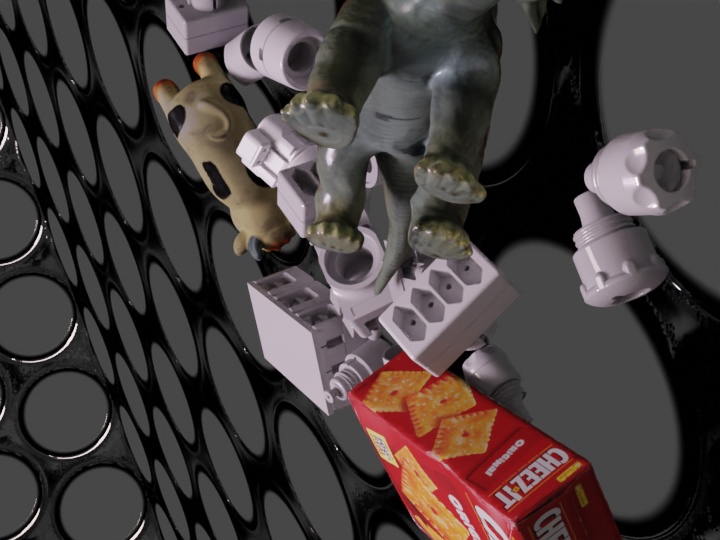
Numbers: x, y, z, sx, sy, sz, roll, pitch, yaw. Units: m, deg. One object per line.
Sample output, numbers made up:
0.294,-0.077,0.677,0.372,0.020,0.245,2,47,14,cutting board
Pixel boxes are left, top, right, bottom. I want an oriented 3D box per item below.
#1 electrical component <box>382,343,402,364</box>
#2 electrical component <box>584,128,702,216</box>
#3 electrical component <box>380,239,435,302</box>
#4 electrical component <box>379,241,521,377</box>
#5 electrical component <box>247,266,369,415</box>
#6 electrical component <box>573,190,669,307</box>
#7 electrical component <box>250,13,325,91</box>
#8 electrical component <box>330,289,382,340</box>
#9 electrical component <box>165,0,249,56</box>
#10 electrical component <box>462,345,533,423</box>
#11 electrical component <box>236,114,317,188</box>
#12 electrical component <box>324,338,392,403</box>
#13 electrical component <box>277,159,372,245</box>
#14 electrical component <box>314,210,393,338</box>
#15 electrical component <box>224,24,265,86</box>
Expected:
0.048,0.103,0.891,0.043,0.043,0.081,21,128,62,electrical component
0.139,-0.049,0.549,0.062,0.043,0.043,4,112,67,electrical component
0.052,0.010,0.804,0.064,0.042,0.081,12,120,63,electrical component
0.071,0.032,0.748,0.076,0.083,0.047,38,-172,-49,electrical component
-0.044,0.063,1.044,0.150,0.062,0.089,32,137,56,electrical component
0.136,-0.014,0.588,0.048,0.048,0.062,126,127,-64,electrical component
-0.054,-0.175,0.872,0.047,0.055,0.055,38,142,47,electrical component
0.001,0.021,0.929,0.066,0.048,0.055,59,163,25,electrical component
-0.142,-0.249,0.994,0.047,0.066,0.076,54,153,33,electrical component
0.101,0.085,0.765,0.061,0.035,0.035,55,154,27,electrical component
-0.061,-0.098,0.937,0.057,0.078,0.058,42,121,16,electrical component
0.001,0.092,0.953,0.040,0.078,0.040,35,143,32,electrical component
-0.031,-0.051,0.910,0.047,0.066,0.076,53,153,35,electrical component
0.000,0.000,0.868,0.089,0.050,0.055,66,-175,24,electrical component
-0.100,-0.193,0.975,0.081,0.043,0.043,-2,107,67,electrical component
